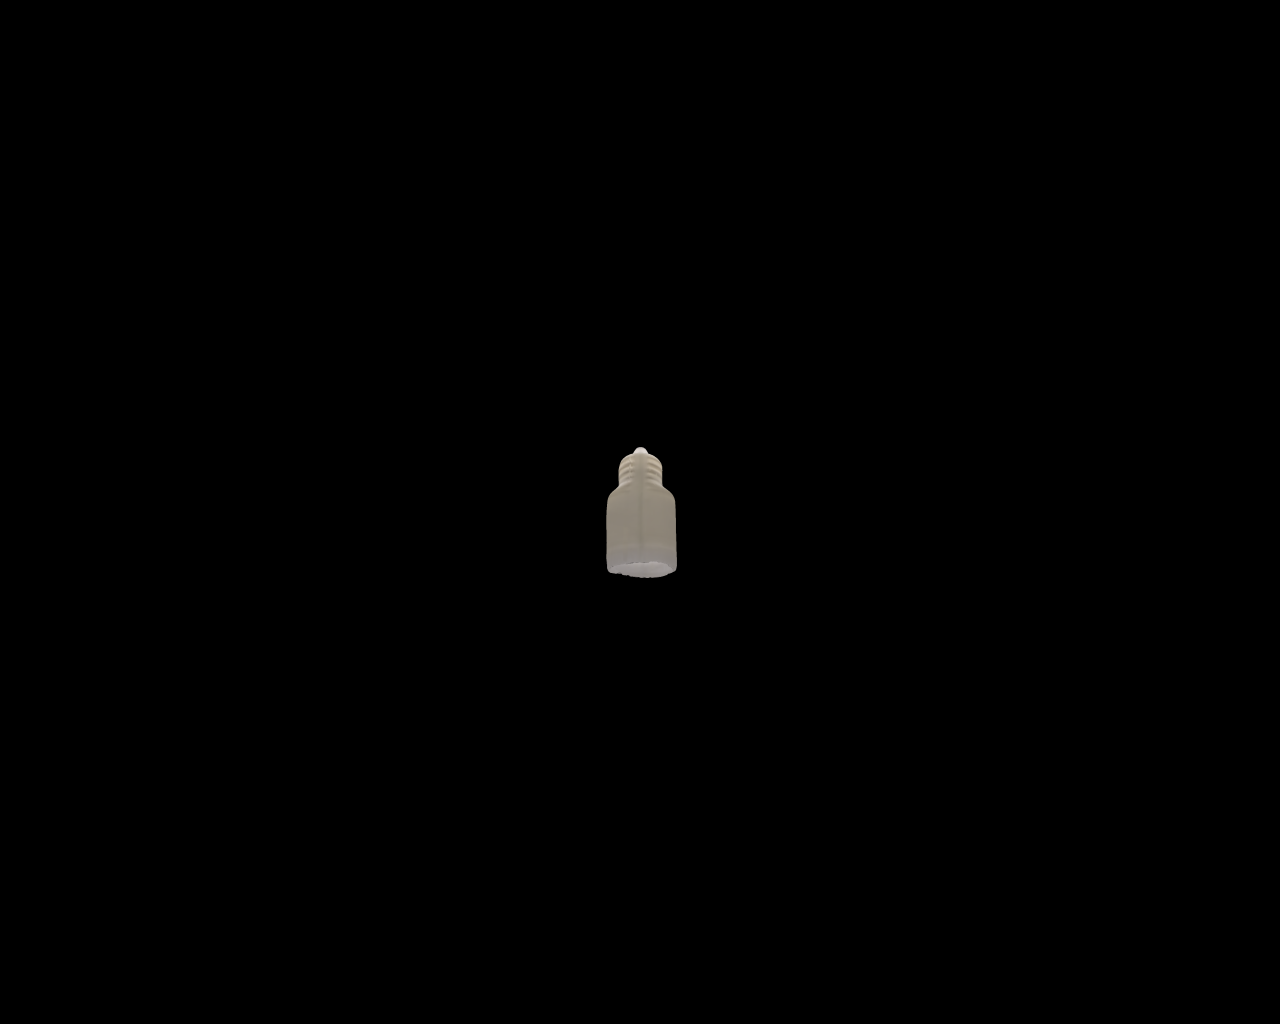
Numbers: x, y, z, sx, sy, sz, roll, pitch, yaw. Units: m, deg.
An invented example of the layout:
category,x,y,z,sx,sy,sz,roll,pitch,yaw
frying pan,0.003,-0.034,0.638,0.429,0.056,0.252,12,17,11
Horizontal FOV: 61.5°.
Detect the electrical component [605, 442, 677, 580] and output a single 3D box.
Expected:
category,x,y,z,sx,sy,sz,roll,pitch,yaw
electrical component,0.001,-0.003,0.650,0.043,0.081,0.043,0,-15,0
